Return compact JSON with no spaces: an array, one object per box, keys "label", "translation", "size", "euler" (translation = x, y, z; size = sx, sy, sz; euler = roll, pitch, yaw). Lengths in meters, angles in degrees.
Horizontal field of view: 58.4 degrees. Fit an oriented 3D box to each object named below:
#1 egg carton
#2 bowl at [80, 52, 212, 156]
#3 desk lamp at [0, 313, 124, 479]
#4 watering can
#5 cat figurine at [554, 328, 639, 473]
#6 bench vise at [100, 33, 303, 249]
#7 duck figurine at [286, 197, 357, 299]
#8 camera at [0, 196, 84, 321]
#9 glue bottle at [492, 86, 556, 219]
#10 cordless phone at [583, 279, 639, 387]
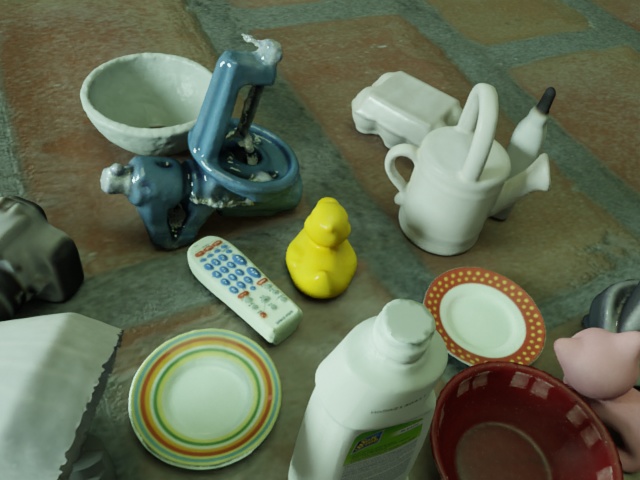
[{"label":"egg carton","translation":[0.122,-0.168,0.783],"size":[0.150,0.069,0.107],"euler":[32,51,18]},{"label":"bowl","translation":[-0.203,-0.157,0.711],"size":[0.167,0.075,0.167],"euler":[5,48,-6]},{"label":"desk lamp","translation":[-0.228,0.118,0.372],"size":[0.203,0.213,0.118],"euler":[11,48,-1]},{"label":"watering can","translation":[0.164,-0.082,0.631],"size":[0.173,0.194,0.100],"euler":[-5,50,-14]},{"label":"cat figurine","translation":[0.266,0.131,0.514],"size":[0.127,0.118,0.067],"euler":[36,53,20]},{"label":"bench vise","translation":[-0.104,-0.087,0.570],"size":[0.208,0.220,0.121],"euler":[-30,60,-30]},{"label":"duck figurine","translation":[0.006,0.002,0.602],"size":[0.077,0.086,0.104],"euler":[7,48,-4]},{"label":"camera","translation":[-0.312,0.027,0.512],"size":[0.143,0.101,0.137],"euler":[19,48,6]},{"label":"glue bottle","translation":[0.240,-0.107,0.682],"size":[0.037,0.173,0.078],"euler":[20,49,8]},{"label":"cordless phone","translation":[0.353,0.061,0.546],"size":[0.148,0.185,0.094],"euler":[-1,49,-11]}]
